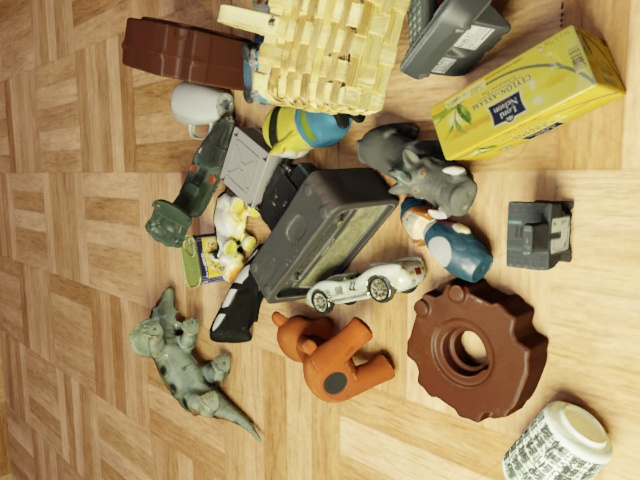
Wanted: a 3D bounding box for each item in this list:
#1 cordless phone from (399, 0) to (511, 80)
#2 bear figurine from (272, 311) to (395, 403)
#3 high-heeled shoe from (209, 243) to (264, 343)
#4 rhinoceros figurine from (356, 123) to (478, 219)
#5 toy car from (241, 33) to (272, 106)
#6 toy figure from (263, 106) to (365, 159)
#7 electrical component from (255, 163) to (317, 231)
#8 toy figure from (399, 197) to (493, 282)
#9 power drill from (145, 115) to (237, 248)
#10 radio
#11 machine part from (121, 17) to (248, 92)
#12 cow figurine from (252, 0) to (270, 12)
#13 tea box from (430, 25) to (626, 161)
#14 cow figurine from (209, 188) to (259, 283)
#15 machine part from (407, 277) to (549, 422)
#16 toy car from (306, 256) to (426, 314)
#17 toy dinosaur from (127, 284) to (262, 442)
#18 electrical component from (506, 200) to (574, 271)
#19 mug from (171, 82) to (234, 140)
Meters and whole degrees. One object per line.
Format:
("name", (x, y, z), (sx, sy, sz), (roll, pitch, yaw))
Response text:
("cordless phone", (0.143, -0.296, 0.627), (0.146, 0.089, 0.184), (138, 127, -72))
("bear figurine", (0.009, 0.162, 0.837), (0.120, 0.132, 0.196), (59, 175, -23))
("high-heeled shoe", (-0.150, 0.107, 1.009), (0.249, 0.086, 0.145), (-35, 47, 53))
("rhinoceros figurine", (0.123, -0.093, 0.672), (0.191, 0.112, 0.073), (43, 121, 42))
("toy car", (-0.059, -0.263, 0.827), (0.103, 0.162, 0.109), (3, 114, 5))
("toy figure", (-0.015, -0.179, 0.820), (0.180, 0.082, 0.089), (-14, 74, 50))
("electrical component", (-0.037, -0.059, 0.873), (0.115, 0.058, 0.134), (51, 128, 25))
("toy figure", (0.152, -0.009, 0.690), (0.155, 0.057, 0.064), (44, 109, 37))
("power drill", (-0.232, -0.099, 0.979), (0.232, 0.086, 0.207), (-53, 16, 43))
("radio", (-0.002, -0.002, 0.792), (0.073, 0.131, 0.229), (56, 129, 26))
("machine part", (-0.211, -0.314, 0.910), (0.202, 0.201, 0.087), (28, 113, 40))
("cow figurine", (-0.078, -0.413, 0.837), (0.085, 0.127, 0.195), (-29, 61, 43))
("tea box", (0.218, -0.148, 0.577), (0.170, 0.098, 0.068), (-27, 76, 45))
("cow figurine", (-0.170, -0.008, 1.005), (0.098, 0.068, 0.167), (25, 109, 46))
("machine part", (0.190, 0.136, 0.673), (0.180, 0.056, 0.179), (9, 102, 44))
("toy car", (0.062, 0.066, 0.779), (0.202, 0.073, 0.056), (-18, 86, 45))
("toy dinosaur", (-0.275, 0.279, 1.123), (0.405, 0.131, 0.192), (54, 146, 16))
("electrical component", (0.228, -0.004, 0.572), (0.048, 0.119, 0.074), (6, 102, 45))
("mug", (-0.218, -0.244, 1.014), (0.107, 0.081, 0.109), (12, 100, 35))
